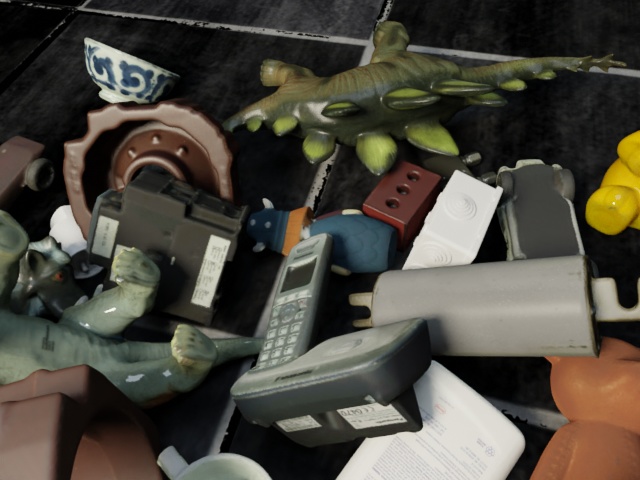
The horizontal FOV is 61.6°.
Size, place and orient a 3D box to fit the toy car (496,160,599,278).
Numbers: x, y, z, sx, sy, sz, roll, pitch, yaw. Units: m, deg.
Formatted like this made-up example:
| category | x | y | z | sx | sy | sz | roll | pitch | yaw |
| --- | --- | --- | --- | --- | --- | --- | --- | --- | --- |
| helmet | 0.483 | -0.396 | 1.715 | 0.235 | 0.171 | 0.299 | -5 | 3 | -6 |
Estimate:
| category | x | y | z | sx | sy | sz | roll | pitch | yaw |
| --- | --- | --- | --- | --- | --- | --- | --- | --- | --- |
| toy car | 0.219 | -0.003 | 0.533 | 0.074 | 0.056 | 0.202 | -1 | 52 | 11 |

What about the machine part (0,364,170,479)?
| category | x | y | z | sx | sy | sz | roll | pitch | yaw |
| --- | --- | --- | --- | --- | --- | --- | --- | --- | --- |
| machine part | -0.151 | 0.195 | 0.319 | 0.087 | 0.200 | 0.201 | -13 | 54 | -3 |

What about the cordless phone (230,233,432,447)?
| category | x | y | z | sx | sy | sz | roll | pitch | yaw |
| --- | --- | --- | --- | --- | --- | --- | --- | --- | --- |
| cordless phone | 0.016 | 0.059 | 0.431 | 0.147 | 0.088 | 0.184 | -22 | 40 | 32 |

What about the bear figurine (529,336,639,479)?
| category | x | y | z | sx | sy | sz | roll | pitch | yaw |
| --- | --- | --- | --- | --- | --- | --- | --- | --- | --- |
| bear figurine | 0.220 | 0.145 | 0.380 | 0.120 | 0.132 | 0.196 | 21 | 62 | 1 |

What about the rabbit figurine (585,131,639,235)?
| category | x | y | z | sx | sy | sz | roll | pitch | yaw |
| --- | --- | --- | --- | --- | --- | --- | --- | --- | --- |
| rabbit figurine | 0.356 | -0.088 | 0.514 | 0.122 | 0.173 | 0.162 | 27 | 64 | 27 |

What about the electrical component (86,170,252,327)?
| category | x | y | z | sx | sy | sz | roll | pitch | yaw |
| --- | --- | --- | --- | --- | --- | --- | --- | --- | --- |
| electrical component | -0.143 | 0.003 | 0.494 | 0.134 | 0.114 | 0.058 | 21 | 18 | -6 |

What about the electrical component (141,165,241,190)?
| category | x | y | z | sx | sy | sz | roll | pitch | yaw |
| --- | --- | --- | --- | --- | --- | --- | --- | --- | --- |
| electrical component | -0.152 | -0.066 | 0.602 | 0.119 | 0.047 | 0.075 | -3 | 40 | 5 |

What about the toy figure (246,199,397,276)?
| category | x | y | z | sx | sy | sz | roll | pitch | yaw |
| --- | --- | --- | --- | --- | --- | --- | --- | --- | --- |
| toy figure | -0.002 | -0.001 | 0.546 | 0.155 | 0.057 | 0.064 | 9 | 49 | 17 |

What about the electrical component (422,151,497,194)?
| category | x | y | z | sx | sy | sz | roll | pitch | yaw |
| --- | --- | --- | --- | --- | --- | --- | --- | --- | --- |
| electrical component | 0.148 | -0.069 | 0.606 | 0.094 | 0.021 | 0.063 | -19 | 55 | -10 |

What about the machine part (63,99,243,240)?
| category | x | y | z | sx | sy | sz | roll | pitch | yaw |
| --- | --- | --- | --- | --- | --- | --- | --- | --- | --- |
| machine part | -0.160 | -0.055 | 0.534 | 0.179 | 0.179 | 0.056 | -3 | 19 | 2 |

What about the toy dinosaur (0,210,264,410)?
| category | x | y | z | sx | sy | sz | roll | pitch | yaw |
| --- | --- | --- | --- | --- | --- | --- | --- | --- | --- |
| toy dinosaur | -0.220 | 0.094 | 0.426 | 0.404 | 0.192 | 0.131 | 26 | 35 | -28 |

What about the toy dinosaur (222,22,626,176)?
| category | x | y | z | sx | sy | sz | roll | pitch | yaw |
| --- | --- | --- | --- | --- | --- | --- | --- | --- | --- |
| toy dinosaur | 0.089 | -0.159 | 0.601 | 0.472 | 0.104 | 0.199 | -19 | 41 | -5 |

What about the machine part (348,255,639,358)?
| category | x | y | z | sx | sy | sz | roll | pitch | yaw |
| --- | --- | --- | --- | --- | --- | --- | --- | --- | --- |
| machine part | 0.133 | 0.057 | 0.441 | 0.243 | 0.079 | 0.079 | -6 | 49 | 30 |

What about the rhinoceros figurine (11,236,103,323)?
| category | x | y | z | sx | sy | sz | roll | pitch | yaw |
| --- | --- | --- | --- | --- | --- | --- | --- | --- | --- |
| rhinoceros figurine | -0.288 | 0.035 | 0.504 | 0.190 | 0.073 | 0.112 | 37 | 91 | -4 |

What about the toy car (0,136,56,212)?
| category | x | y | z | sx | sy | sz | roll | pitch | yaw |
| --- | --- | --- | --- | --- | --- | --- | --- | --- | --- |
| toy car | -0.379 | -0.032 | 0.598 | 0.089 | 0.053 | 0.202 | 18 | 60 | 11 |
